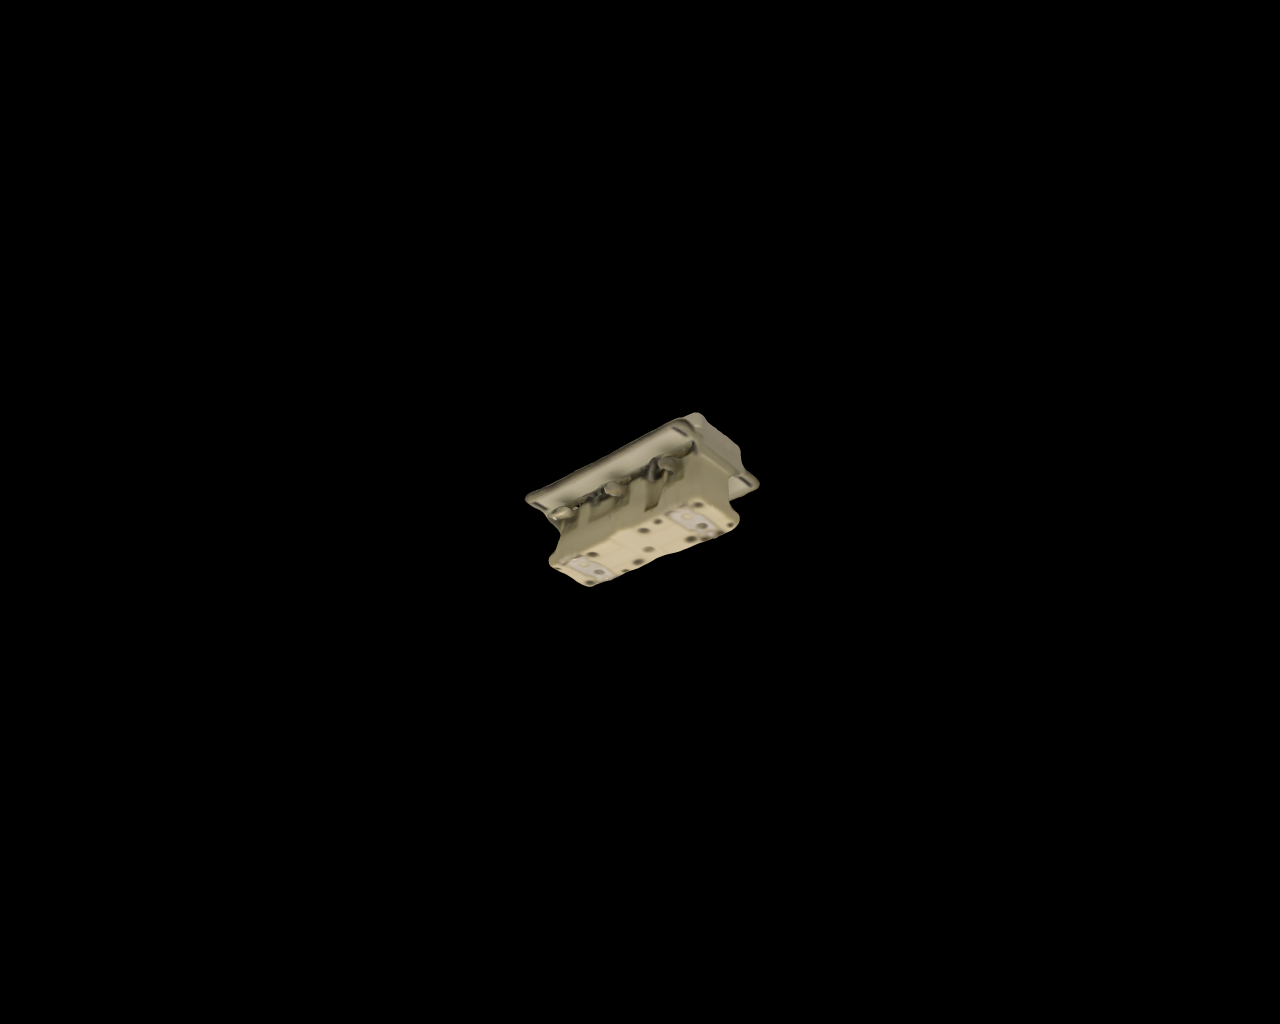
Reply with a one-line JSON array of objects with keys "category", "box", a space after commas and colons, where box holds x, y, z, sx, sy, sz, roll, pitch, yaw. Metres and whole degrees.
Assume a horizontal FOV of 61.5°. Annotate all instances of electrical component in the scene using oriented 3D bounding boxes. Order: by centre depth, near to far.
[{"category": "electrical component", "box": [0.001, -0.003, 0.650, 0.121, 0.063, 0.078, -24, -41, 31]}]
